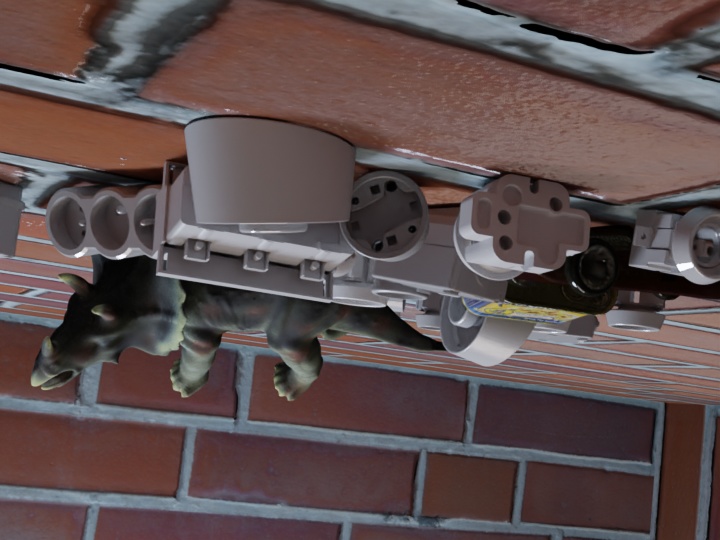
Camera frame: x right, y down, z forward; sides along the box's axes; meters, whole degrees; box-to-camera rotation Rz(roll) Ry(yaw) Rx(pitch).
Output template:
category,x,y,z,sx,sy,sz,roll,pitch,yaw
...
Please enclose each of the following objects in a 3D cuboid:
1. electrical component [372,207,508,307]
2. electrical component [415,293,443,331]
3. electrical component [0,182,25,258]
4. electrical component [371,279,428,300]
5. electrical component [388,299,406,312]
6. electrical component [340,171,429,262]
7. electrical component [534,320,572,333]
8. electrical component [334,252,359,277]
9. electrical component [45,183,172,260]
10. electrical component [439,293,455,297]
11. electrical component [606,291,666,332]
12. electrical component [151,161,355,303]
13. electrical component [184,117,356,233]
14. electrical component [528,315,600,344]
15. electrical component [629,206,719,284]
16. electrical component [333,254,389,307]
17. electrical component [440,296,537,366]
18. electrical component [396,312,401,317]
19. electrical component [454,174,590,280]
category,x,y,z,sx,sy,sz,roll,pitch,yaw
electrical component,0.057,-0.014,0.781,0.096,0.061,0.062,10,176,45
electrical component,0.082,0.033,1.101,0.066,0.055,0.048,8,172,-9
electrical component,-0.331,-0.048,0.845,0.078,0.057,0.113,2,171,33
electrical component,0.034,-0.007,0.847,0.045,0.055,0.045,6,172,1
electrical component,0.006,0.018,1.095,0.081,0.043,0.043,6,172,8
electrical component,0.018,-0.032,0.682,0.055,0.055,0.047,5,176,8
electrical component,0.171,0.028,0.987,0.048,0.055,0.066,11,171,-32
electrical component,-0.034,-0.021,0.844,0.062,0.048,0.048,9,176,43
electrical component,-0.158,-0.038,0.793,0.138,0.052,0.074,1,-171,33
electrical component,0.067,-0.002,0.890,0.055,0.045,0.045,11,171,-34
electrical component,0.228,0.021,0.884,0.066,0.055,0.048,4,172,20
electrical component,-0.068,-0.029,0.709,0.121,0.078,0.063,10,157,-24
electrical component,-0.052,-0.054,0.626,0.099,0.064,0.099,-1,-176,0
electrical component,0.201,0.049,1.144,0.100,0.048,0.099,6,172,3
electrical component,0.206,-0.016,0.674,0.066,0.048,0.055,10,179,-21
electrical component,0.000,0.000,0.918,0.058,0.057,0.078,11,171,-32
electrical component,0.116,0.035,0.950,0.064,0.099,0.099,16,169,-21
electrical component,-0.016,0.034,1.183,0.113,0.057,0.078,12,171,-35
electrical component,0.093,-0.024,0.661,0.078,0.058,0.057,9,169,-18
